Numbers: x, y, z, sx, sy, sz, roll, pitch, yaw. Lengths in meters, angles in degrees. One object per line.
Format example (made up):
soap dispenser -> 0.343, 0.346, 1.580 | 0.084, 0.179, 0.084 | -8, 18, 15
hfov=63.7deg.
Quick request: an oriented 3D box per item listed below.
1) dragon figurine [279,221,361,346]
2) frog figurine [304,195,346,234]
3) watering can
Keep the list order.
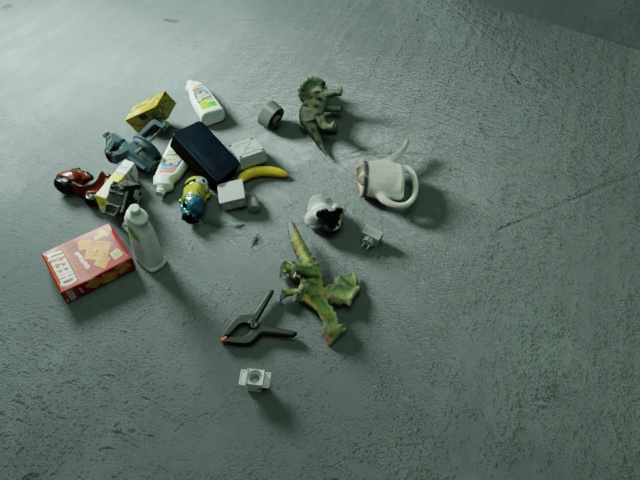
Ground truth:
dragon figurine -> 0.007, 0.123, 1.592 | 0.242, 0.119, 0.420 | 14, 52, -19
frog figurine -> 0.005, -0.088, 1.751 | 0.138, 0.120, 0.161 | -30, 26, -17
watering can -> 0.244, -0.250, 1.884 | 0.224, 0.101, 0.356 | 5, 53, -3
